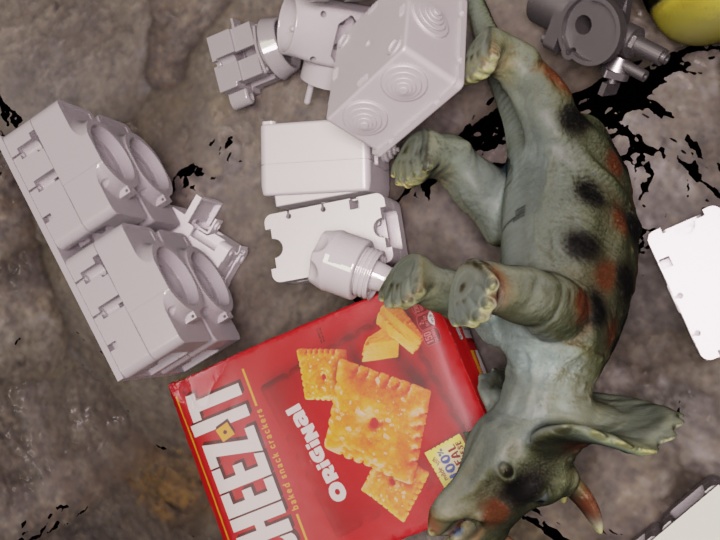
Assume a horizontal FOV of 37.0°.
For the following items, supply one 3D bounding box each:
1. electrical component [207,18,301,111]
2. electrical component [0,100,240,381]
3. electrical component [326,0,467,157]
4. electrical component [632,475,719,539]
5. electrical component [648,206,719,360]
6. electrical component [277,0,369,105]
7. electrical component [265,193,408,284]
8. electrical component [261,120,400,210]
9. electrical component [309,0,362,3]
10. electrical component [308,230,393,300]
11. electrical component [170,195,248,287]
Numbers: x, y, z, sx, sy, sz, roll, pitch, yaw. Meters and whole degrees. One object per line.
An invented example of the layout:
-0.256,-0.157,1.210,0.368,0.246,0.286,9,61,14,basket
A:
-0.078,-0.161,0.811,0.055,0.048,0.066,-17,83,22,electrical component
-0.162,-0.021,0.751,0.060,0.105,0.186,-31,80,12,electrical component
0.023,-0.138,0.711,0.100,0.048,0.099,-37,35,41,electrical component
0.207,0.217,0.704,0.150,0.062,0.089,-44,78,10,electrical component
0.231,0.009,0.710,0.050,0.056,0.089,-25,81,13,electrical component
-0.021,-0.156,0.783,0.077,0.043,0.079,4,119,-22,electrical component
-0.015,-0.021,0.780,0.089,0.056,0.050,-10,85,15,electrical component
-0.018,-0.075,0.781,0.096,0.062,0.061,-2,87,16,electrical component
0.006,-0.221,0.743,0.079,0.121,0.063,-4,100,37,electrical component
0.000,0.000,0.722,0.062,0.043,0.043,19,93,16,electrical component
-0.124,-0.013,0.818,0.064,0.042,0.081,32,96,13,electrical component
